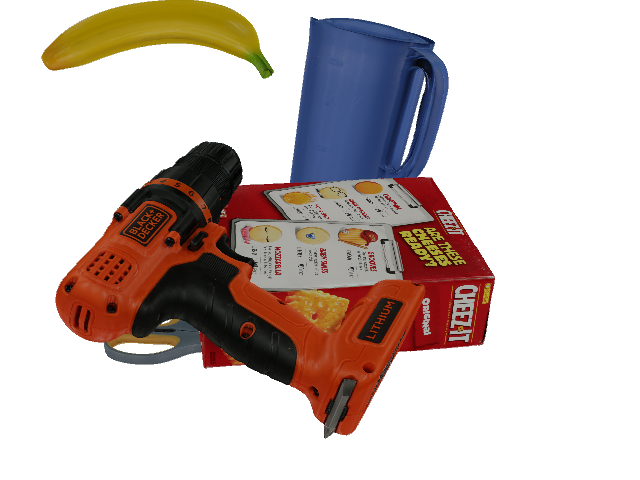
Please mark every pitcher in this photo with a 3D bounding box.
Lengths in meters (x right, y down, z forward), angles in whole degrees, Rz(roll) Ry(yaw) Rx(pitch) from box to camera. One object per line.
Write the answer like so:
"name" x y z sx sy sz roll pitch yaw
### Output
"pitcher" 0.041 -0.109 1.137 0.145 0.243 0.149 9 17 -5

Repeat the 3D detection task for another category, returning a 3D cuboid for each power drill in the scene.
"power drill" -0.037 0.023 0.639 0.188 0.057 0.184 24 42 9

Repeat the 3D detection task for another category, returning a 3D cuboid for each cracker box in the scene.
"cracker box" 0.005 0.020 0.831 0.213 0.072 0.164 -3 31 -11

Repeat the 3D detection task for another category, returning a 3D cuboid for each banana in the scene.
"banana" -0.139 -0.178 0.924 0.197 0.069 0.037 0 -33 -3

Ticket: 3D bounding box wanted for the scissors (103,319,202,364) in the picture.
"scissors" -0.100 0.086 1.000 0.201 0.016 0.096 -2 32 -10
